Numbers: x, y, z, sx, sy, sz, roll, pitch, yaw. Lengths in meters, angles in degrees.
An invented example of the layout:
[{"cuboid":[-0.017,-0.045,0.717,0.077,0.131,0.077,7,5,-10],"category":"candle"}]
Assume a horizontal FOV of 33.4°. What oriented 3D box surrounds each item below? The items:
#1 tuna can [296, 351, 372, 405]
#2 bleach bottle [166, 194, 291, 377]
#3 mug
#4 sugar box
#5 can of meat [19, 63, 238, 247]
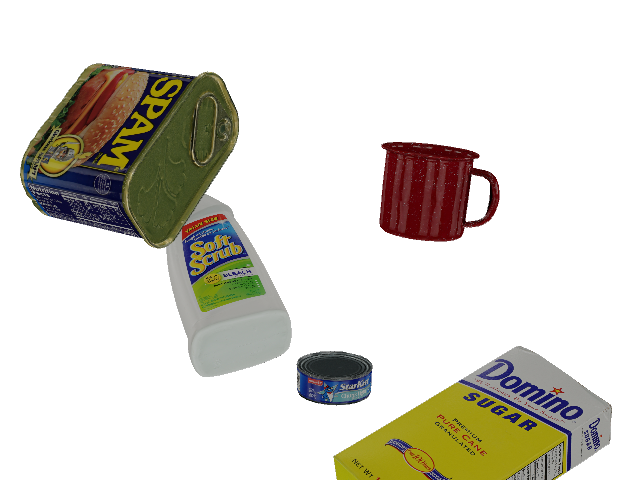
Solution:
[{"cuboid":[0.015,0.155,1.203,0.086,0.034,0.086,1,14,-1],"category":"tuna can"},{"cuboid":[-0.115,0.025,1.076,0.102,0.068,0.251,-14,39,-16],"category":"bleach bottle"},{"cuboid":[0.111,-0.045,1.010,0.117,0.081,0.093,9,12,17],"category":"mug"},{"cuboid":[0.107,0.144,0.740,0.176,0.048,0.093,-29,40,-24],"category":"sugar box"},{"cuboid":[-0.109,-0.052,0.605,0.084,0.102,0.057,12,-33,29],"category":"can of meat"}]
